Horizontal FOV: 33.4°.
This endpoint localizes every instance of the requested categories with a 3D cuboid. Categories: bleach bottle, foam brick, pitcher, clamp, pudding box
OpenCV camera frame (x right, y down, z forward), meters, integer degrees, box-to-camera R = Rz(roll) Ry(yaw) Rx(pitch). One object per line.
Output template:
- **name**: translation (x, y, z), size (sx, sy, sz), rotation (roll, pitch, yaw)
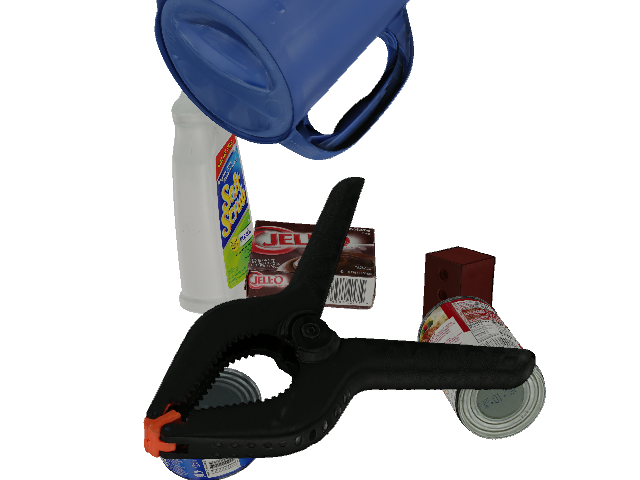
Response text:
- **bleach bottle**: translation (-0.119, -0.055, 1.121), size (0.068, 0.251, 0.102), rotation (6, 27, 25)
- **foam brick**: translation (0.140, 0.051, 1.085), size (0.051, 0.078, 0.053), rotation (-13, 20, -39)
- **pitcher**: translation (0.005, -0.187, 0.822), size (0.145, 0.149, 0.242), rotation (26, 58, 31)
- **clamp**: translation (-0.009, 0.049, 0.585), size (0.209, 0.165, 0.036), rotation (-22, -33, -23)
- **pudding box**: translation (-0.007, 0.020, 0.950), size (0.113, 0.039, 0.090), rotation (6, 30, -1)

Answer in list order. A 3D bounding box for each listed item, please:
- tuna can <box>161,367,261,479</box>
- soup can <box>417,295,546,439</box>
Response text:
- **tuna can**: translation (-0.083, 0.137, 0.796), size (0.086, 0.034, 0.086), rotation (-6, 40, 5)
- **soup can**: translation (0.118, 0.092, 0.789), size (0.068, 0.068, 0.102), rotation (0, 21, -11)
